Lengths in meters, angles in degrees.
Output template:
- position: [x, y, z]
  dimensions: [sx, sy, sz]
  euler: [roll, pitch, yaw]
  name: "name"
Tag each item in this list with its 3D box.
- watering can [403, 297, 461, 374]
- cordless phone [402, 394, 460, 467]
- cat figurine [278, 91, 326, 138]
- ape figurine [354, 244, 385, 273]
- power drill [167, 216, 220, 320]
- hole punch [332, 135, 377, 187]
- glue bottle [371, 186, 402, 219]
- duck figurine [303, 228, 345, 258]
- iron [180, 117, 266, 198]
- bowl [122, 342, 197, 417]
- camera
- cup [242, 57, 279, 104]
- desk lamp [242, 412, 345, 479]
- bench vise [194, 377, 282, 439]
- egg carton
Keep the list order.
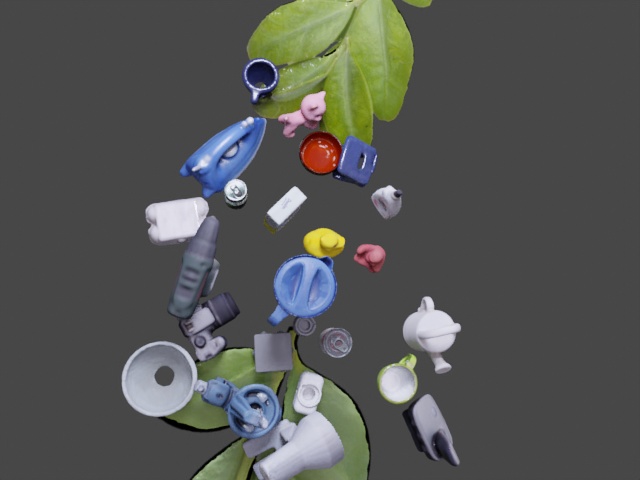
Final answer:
- position: [0.275, 0.225, 1.362]
  dimensions: [0.101, 0.194, 0.173]
  euler: [-31, 87, -11]
  name: "watering can"
- position: [0.272, 0.446, 1.334]
  dimensions: [0.094, 0.185, 0.147]
  euler: [-27, 86, -10]
  name: "cordless phone"
- position: [-0.038, -0.320, 1.438]
  dimensions: [0.128, 0.117, 0.067]
  euler: [-25, 85, -10]
  name: "cat figurine"
- position: [0.131, 0.043, 1.421]
  dimensions: [0.076, 0.092, 0.078]
  euler: [-18, 84, -10]
  name: "ape figurine"
- position: [-0.278, 0.068, 1.302]
  dimensions: [0.075, 0.208, 0.230]
  euler: [18, 80, -4]
  name: "power drill"
- position: [0.093, -0.200, 1.452]
  dimensions: [0.101, 0.091, 0.109]
  euler: [17, 80, -5]
  name: "hole punch"
- position: [0.173, -0.100, 1.406]
  dimensions: [0.037, 0.173, 0.078]
  euler: [-36, 87, -11]
  name: "glue bottle"
- position: [0.013, 0.005, 1.413]
  dimensions: [0.104, 0.086, 0.077]
  euler: [4, 81, -7]
  name: "duck figurine"
- position: [-0.220, -0.229, 1.387]
  dimensions: [0.118, 0.141, 0.258]
  euler: [42, 79, 0]
  name: "iron"
- position: [-0.365, 0.319, 1.322]
  dimensions: [0.167, 0.074, 0.167]
  euler: [1, 82, -8]
  name: "bowl"
- position: [-0.251, 0.194, 1.342]
  dimensions: [0.137, 0.100, 0.143]
  euler: [-30, 87, -11]
  name: "camera"
- position: [-0.153, -0.386, 1.443]
  dimensions: [0.092, 0.095, 0.118]
  euler: [14, 80, -5]
  name: "cup"
- position: [-0.060, 0.470, 1.271]
  dimensions: [0.203, 0.213, 0.118]
  euler: [-27, 86, -10]
  name: "desk lamp"
- position: [-0.182, 0.378, 1.264]
  dimensions: [0.207, 0.219, 0.121]
  euler: [7, 81, -6]
  name: "bench vise"
- position: [-0.339, -0.043, 1.380]
  dimensions: [0.150, 0.069, 0.107]
  euler: [-10, 83, -9]
  name: "egg carton"
